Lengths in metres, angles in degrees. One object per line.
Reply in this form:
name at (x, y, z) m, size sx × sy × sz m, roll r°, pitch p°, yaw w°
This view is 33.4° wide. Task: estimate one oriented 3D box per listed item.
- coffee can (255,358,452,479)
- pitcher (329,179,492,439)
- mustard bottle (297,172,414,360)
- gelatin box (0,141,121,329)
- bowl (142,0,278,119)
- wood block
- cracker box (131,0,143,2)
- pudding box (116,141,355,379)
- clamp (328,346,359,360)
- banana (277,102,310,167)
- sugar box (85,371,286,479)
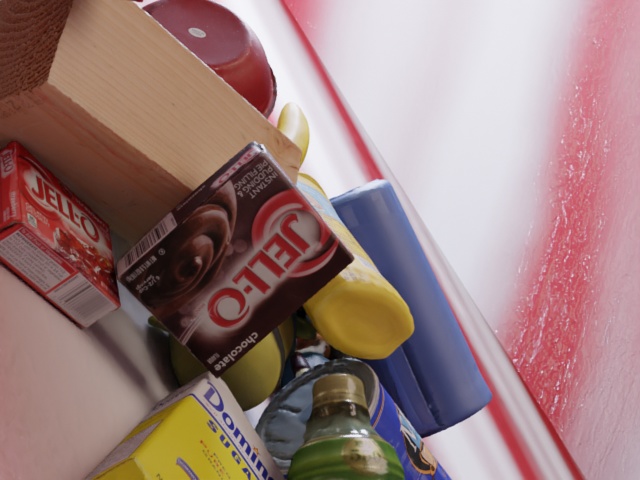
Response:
coffee can at (0.031, 0.171, 0.778) m, size 0.140 × 0.103 × 0.103 m, roll 54°, pitch 11°, yaw -26°
pitcher at (0.062, 0.070, 1.021) m, size 0.144 × 0.149 × 0.243 m, roll -24°, pitch 93°, yaw -38°
mustard bottle at (-0.006, 0.001, 0.795) m, size 0.096 × 0.058 × 0.192 m, roll 33°, pitch 17°, yaw -44°
gelatin box at (-0.153, -0.003, 0.607) m, size 0.089 × 0.030 × 0.073 m, roll 50°, pitch 13°, yaw -42°
bowl at (-0.109, -0.160, 0.919) m, size 0.162 × 0.161 × 0.055 m, roll 65°, pitch -29°, yaw 31°
wood block at (-0.112, -0.064, 0.667) m, size 0.205 × 0.090 × 0.091 m, roll 39°, pitch 49°, yaw -43°
cracker box at (-0.199, -0.211, 0.555) m, size 0.213 × 0.072 × 0.164 m, roll 5°, pitch 43°, yaw -28°
pudding box at (-0.050, 0.012, 0.630) m, size 0.090 × 0.113 × 0.039 m, roll 49°, pitch 2°, yaw -23°
clamp at (-0.001, 0.091, 0.987) m, size 0.120 × 0.039 × 0.171 m, roll 144°, pitch -70°, yaw -74°
banana at (-0.049, -0.088, 1.075) m, size 0.069 × 0.037 × 0.197 m, roll 47°, pitch 36°, yaw 1°
sugar box at (-0.066, 0.136, 0.576) m, size 0.093 × 0.048 × 0.176 m, roll 58°, pitch 11°, yaw -3°
